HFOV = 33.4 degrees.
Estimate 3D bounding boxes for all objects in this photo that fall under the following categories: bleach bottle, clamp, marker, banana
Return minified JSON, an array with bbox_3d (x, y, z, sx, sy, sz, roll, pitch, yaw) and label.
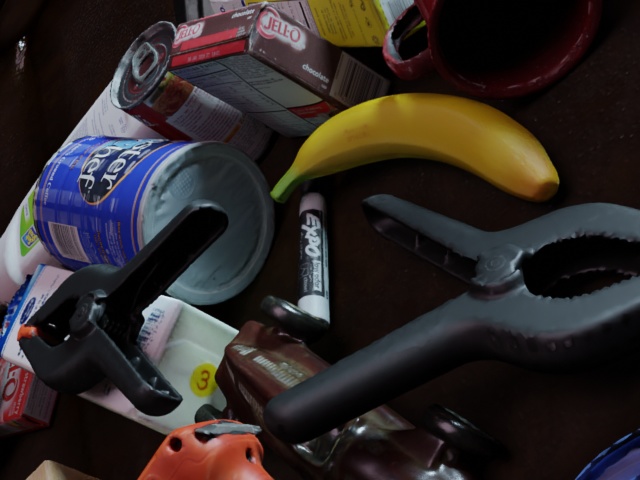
[{"bbox_3d":[-0.197,-0.032,0.861,0.251,0.068,0.102,-43,42,23],"label":"bleach bottle"},{"bbox_3d":[-0.118,0.054,0.596,0.172,0.039,0.120,-27,40,41],"label":"clamp"},{"bbox_3d":[-0.004,0.001,0.651,0.020,0.020,0.121,-29,46,33],"label":"marker"},{"bbox_3d":[0.078,0.031,0.485,0.210,0.036,0.164,-3,41,36],"label":"clamp"},{"bbox_3d":[0.055,-0.052,0.605,0.198,0.037,0.069,0,74,45],"label":"banana"}]

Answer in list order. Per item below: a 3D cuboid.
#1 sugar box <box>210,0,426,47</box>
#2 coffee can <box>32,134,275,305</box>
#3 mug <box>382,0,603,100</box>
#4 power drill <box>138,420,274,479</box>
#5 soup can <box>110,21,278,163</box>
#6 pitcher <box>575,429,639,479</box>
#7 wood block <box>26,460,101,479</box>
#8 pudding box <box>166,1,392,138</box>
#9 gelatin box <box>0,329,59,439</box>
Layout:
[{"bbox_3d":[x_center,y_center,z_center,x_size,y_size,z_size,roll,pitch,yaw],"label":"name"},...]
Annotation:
[{"bbox_3d":[0.014,-0.162,0.699,0.093,0.048,0.177,-36,25,-27],"label":"sugar box"},{"bbox_3d":[-0.113,-0.017,0.712,0.141,0.102,0.103,9,71,48],"label":"coffee can"},{"bbox_3d":[0.085,-0.130,0.583,0.117,0.093,0.081,-35,37,16],"label":"mug"},{"bbox_3d":[-0.020,0.183,0.458,0.188,0.057,0.184,37,99,26],"label":"power drill"},{"bbox_3d":[-0.085,-0.096,0.744,0.069,0.102,0.068,-28,46,33],"label":"soup can"},{"bbox_3d":[0.152,0.107,0.307,0.243,0.149,0.145,-61,0,-10],"label":"pitcher"},{"bbox_3d":[-0.127,0.234,0.566,0.091,0.090,0.206,-46,38,16],"label":"wood block"},{"bbox_3d":[-0.026,-0.104,0.673,0.090,0.113,0.039,2,70,49],"label":"pudding box"},{"bbox_3d":[-0.230,0.105,0.826,0.073,0.030,0.089,-19,52,40],"label":"gelatin box"}]
